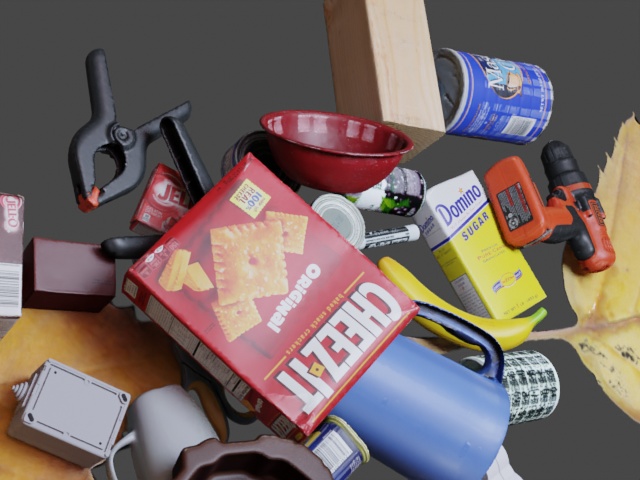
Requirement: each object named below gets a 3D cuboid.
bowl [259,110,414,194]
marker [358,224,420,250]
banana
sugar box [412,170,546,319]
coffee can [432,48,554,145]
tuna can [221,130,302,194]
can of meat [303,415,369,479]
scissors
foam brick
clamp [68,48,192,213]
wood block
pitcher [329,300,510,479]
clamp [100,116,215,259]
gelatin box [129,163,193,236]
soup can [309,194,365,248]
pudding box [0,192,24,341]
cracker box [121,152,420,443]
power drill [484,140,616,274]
[{"bbox_3d":[0.013,-0.089,1.110,0.161,0.162,0.055,-4,114,-33],"label":"bowl"},{"bbox_3d":[0.060,-0.001,1.196,0.120,0.020,0.020,-10,74,-35],"label":"marker"},{"bbox_3d":[0.149,0.080,1.183,0.198,0.037,0.069,19,64,-1],"label":"banana"},{"bbox_3d":[0.183,0.012,1.250,0.093,0.048,0.176,-25,84,-37],"label":"sugar box"},{"bbox_3d":[0.199,-0.174,1.309,0.140,0.103,0.103,4,67,-31],"label":"coffee can"},{"bbox_3d":[-0.061,-0.074,1.146,0.086,0.034,0.086,14,61,-27],"label":"tuna can"},{"bbox_3d":[-0.015,0.219,0.998,0.057,0.102,0.083,50,55,-1],"label":"can of meat"},{"bbox_3d":[-0.116,0.107,1.040,0.096,0.016,0.202,-7,72,-35],"label":"scissors"},{"bbox_3d":[-0.232,0.033,0.979,0.078,0.051,0.053,7,66,-29],"label":"foam brick"},{"bbox_3d":[-0.210,-0.109,1.066,0.120,0.039,0.171,34,55,-12],"label":"clamp"},{"bbox_3d":[0.073,-0.204,1.253,0.090,0.091,0.206,7,65,-30],"label":"wood block"},{"bbox_3d":[0.063,0.140,1.064,0.242,0.145,0.149,31,40,-13],"label":"pitcher"},{"bbox_3d":[-0.109,0.001,1.037,0.210,0.036,0.164,43,52,-22],"label":"clamp"},{"bbox_3d":[-0.139,-0.026,1.076,0.089,0.030,0.073,29,56,-18],"label":"gelatin box"},{"bbox_3d":[-0.007,0.001,1.101,0.068,0.102,0.068,14,62,-27],"label":"soup can"},{"bbox_3d":[-0.285,0.026,0.925,0.039,0.090,0.113,9,65,-27],"label":"pudding box"},{"bbox_3d":[-0.044,0.052,0.954,0.214,0.072,0.164,42,66,5],"label":"cracker box"},{"bbox_3d":[0.281,-0.052,1.308,0.187,0.057,0.184,7,57,-46],"label":"power drill"}]
